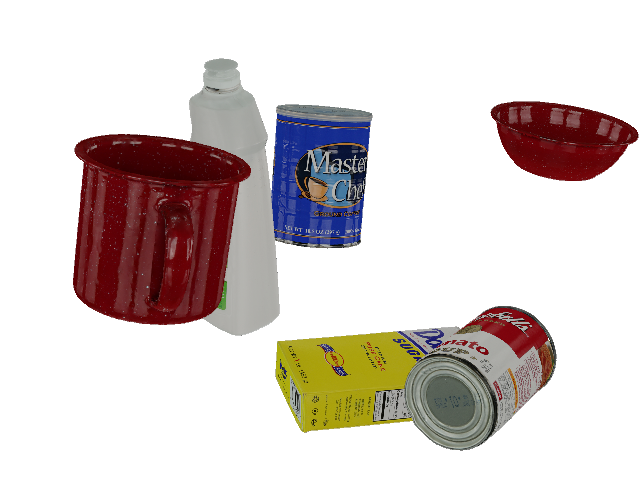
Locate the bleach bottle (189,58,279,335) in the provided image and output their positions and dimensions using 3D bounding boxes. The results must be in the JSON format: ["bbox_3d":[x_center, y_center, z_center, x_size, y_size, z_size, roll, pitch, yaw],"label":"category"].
[{"bbox_3d":[-0.086,-0.042,0.956,0.067,0.251,0.103,-25,38,-34],"label":"bleach bottle"}]

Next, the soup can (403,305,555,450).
[{"bbox_3d":[0.109,0.092,0.723,0.069,0.068,0.102,0,15,35],"label":"soup can"}]

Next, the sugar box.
[{"bbox_3d":[0.057,0.118,0.932,0.176,0.048,0.093,-6,26,-15],"label":"sugar box"}]

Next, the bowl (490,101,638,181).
[{"bbox_3d":[0.265,-0.107,1.182,0.162,0.055,0.162,5,23,-3],"label":"bowl"}]

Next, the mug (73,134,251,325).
[{"bbox_3d":[-0.085,-0.002,0.563,0.093,0.081,0.117,3,19,-21],"label":"mug"}]

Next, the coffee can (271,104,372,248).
[{"bbox_3d":[-0.001,-0.071,1.148,0.103,0.140,0.103,4,12,-1],"label":"coffee can"}]
